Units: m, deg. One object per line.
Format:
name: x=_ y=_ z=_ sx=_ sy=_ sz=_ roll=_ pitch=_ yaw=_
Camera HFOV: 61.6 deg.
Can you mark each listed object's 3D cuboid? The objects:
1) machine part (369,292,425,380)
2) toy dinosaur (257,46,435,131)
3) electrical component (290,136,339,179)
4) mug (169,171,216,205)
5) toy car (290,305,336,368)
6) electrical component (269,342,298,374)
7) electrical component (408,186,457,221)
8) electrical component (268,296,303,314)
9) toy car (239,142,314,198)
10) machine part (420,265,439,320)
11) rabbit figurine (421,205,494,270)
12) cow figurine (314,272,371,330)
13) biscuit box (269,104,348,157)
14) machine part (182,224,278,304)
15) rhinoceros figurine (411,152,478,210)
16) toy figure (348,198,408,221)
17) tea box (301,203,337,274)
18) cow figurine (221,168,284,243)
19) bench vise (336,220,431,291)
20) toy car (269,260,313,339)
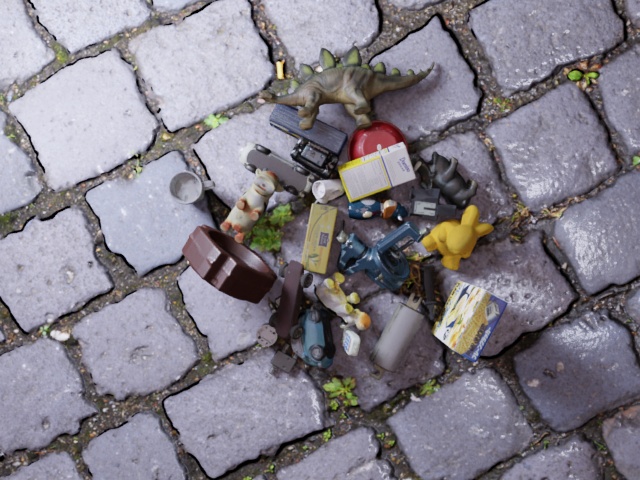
machine part: x=0.199 y=0.249 z=1.384 sx=0.079 sy=0.079 sz=0.243 roll=27 pitch=90 yaw=-1
toy dinosaur: x=0.077 y=-0.382 z=1.339 sx=0.471 sy=0.105 sz=0.198 roll=-4 pitch=72 yaw=-13
electrical component: x=-0.014 y=-0.204 z=1.345 sx=0.115 sy=0.134 sz=0.058 roll=28 pitch=91 yaw=1
mug: x=-0.319 y=-0.132 z=1.357 sx=0.110 sy=0.107 sz=0.080 roll=-18 pitch=92 yaw=-4
toy car: x=-0.025 y=0.250 z=1.372 sx=0.103 sy=0.109 sz=0.161 roll=-12 pitch=82 yaw=17
electrical component: x=-0.093 y=0.318 z=1.410 sx=0.063 sy=0.021 sz=0.094 roll=32 pitch=89 yaw=-2
electrical component: x=0.283 y=-0.090 z=1.352 sx=0.119 sy=0.048 sz=0.074 roll=4 pitch=127 yaw=15
electrical component: x=-0.088 y=0.164 z=1.395 sx=0.102 sy=0.045 sz=0.078 roll=-28 pitch=90 yaw=0
toy car: x=-0.111 y=-0.181 z=1.384 sx=0.202 sy=0.056 sz=0.073 roll=28 pitch=97 yaw=-4
machine part: x=0.285 y=0.136 z=1.389 sx=0.039 sy=0.084 sz=0.138 roll=-8 pitch=82 yaw=22
rabbit figurine: x=0.350 y=-0.001 z=1.334 sx=0.162 sy=0.173 sz=0.122 roll=-38 pitch=88 yaw=5
cow figurine: x=0.053 y=0.170 z=1.380 sx=0.167 sy=0.098 sz=0.068 roll=53 pitch=46 yaw=-3
biscuit box: x=-0.029 y=-0.281 z=1.380 sx=0.203 sy=0.059 sz=0.062 roll=27 pitch=90 yaw=0
machine part: x=-0.219 y=0.059 z=1.300 sx=0.087 sy=0.200 sz=0.202 roll=-55 pitch=47 yaw=5
rhinoceros figurine: x=0.316 y=-0.160 z=1.385 sx=0.190 sy=0.073 sz=0.112 roll=41 pitch=101 yaw=-3
toy figure: x=0.150 y=-0.077 z=1.382 sx=0.155 sy=0.057 sz=0.064 roll=-1 pitch=58 yaw=0
tea box: x=-0.003 y=-0.004 z=1.367 sx=0.068 sy=0.098 sz=0.169 roll=9 pitch=93 yaw=0
cow figurine: x=-0.160 y=-0.096 z=1.336 sx=0.085 sy=0.127 sz=0.195 roll=35 pitch=130 yaw=-6
bench vise: x=0.162 y=0.021 z=1.337 sx=0.223 sy=0.129 sz=0.240 roll=47 pitch=125 yaw=-8
toy car: x=-0.069 y=0.148 z=1.331 sx=0.089 sy=0.053 sz=0.202 roll=21 pitch=105 yaw=37
